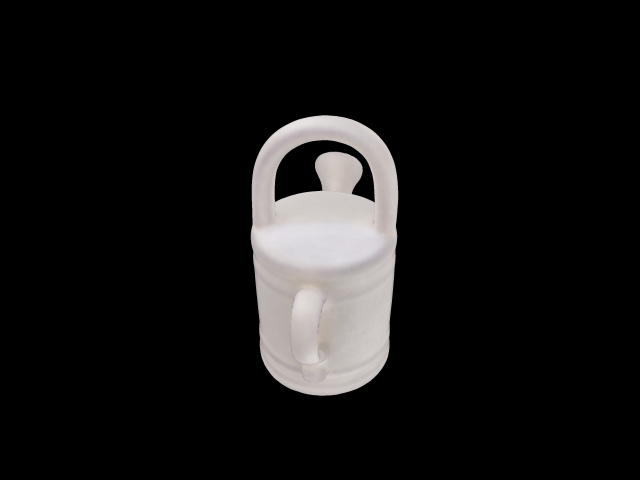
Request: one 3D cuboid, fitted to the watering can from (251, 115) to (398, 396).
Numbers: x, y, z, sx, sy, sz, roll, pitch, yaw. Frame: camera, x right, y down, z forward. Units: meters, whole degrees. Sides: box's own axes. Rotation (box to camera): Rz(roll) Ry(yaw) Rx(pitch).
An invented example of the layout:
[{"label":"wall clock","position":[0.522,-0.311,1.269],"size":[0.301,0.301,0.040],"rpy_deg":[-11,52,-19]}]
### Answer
[{"label":"watering can","position":[0.001,0.001,0.400],"size":[0.101,0.194,0.172],"rpy_deg":[-8,36,-11]}]
